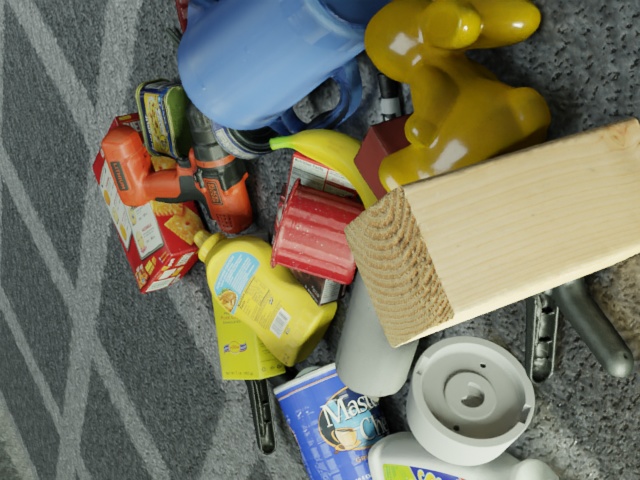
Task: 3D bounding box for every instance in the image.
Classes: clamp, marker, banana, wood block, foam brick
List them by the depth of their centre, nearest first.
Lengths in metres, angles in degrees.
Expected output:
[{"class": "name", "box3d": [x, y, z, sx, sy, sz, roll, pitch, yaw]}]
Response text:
[{"class": "wood block", "box3d": [0.134, -0.007, 0.732, 0.090, 0.205, 0.091, -39, 72, 60]}, {"class": "clamp", "box3d": [0.189, 0.035, 0.836, 0.120, 0.039, 0.171, -5, 101, 58]}, {"class": "foam brick", "box3d": [0.078, -0.074, 0.929, 0.051, 0.078, 0.053, 58, 149, 22]}, {"class": "marker", "box3d": [0.069, -0.101, 0.991, 0.020, 0.020, 0.121, 18, 121, 56]}, {"class": "banana", "box3d": [0.032, -0.057, 0.992, 0.198, 0.069, 0.037, 43, 164, 43]}, {"class": "clamp", "box3d": [-0.082, 0.169, 1.384, 0.210, 0.036, 0.165, 57, 141, 25]}]

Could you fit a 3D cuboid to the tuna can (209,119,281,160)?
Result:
[{"class": "tuna can", "box3d": [-0.074, -0.132, 1.156, 0.034, 0.086, 0.086, -10, 96, 60]}]

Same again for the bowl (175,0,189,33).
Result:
[{"class": "bowl", "box3d": [-0.120, -0.287, 1.162, 0.162, 0.055, 0.162, 170, 90, -73]}]

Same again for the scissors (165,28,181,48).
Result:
[{"class": "scissors", "box3d": [-0.135, -0.210, 1.292, 0.202, 0.016, 0.096, 61, 148, 19]}]

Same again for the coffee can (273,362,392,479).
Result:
[{"class": "coffee can", "box3d": [0.022, 0.207, 1.157, 0.103, 0.102, 0.140, -39, 72, 60]}]

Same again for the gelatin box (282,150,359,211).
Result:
[{"class": "gelatin box", "box3d": [0.005, -0.052, 1.083, 0.073, 0.030, 0.089, 21, 135, 7]}]

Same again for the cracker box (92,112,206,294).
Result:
[{"class": "cracker box", "box3d": [-0.241, -0.052, 1.511, 0.214, 0.072, 0.164, 67, 150, 12]}]

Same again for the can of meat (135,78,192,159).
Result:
[{"class": "can of meat", "box3d": [-0.189, -0.155, 1.378, 0.084, 0.057, 0.102, 17, 121, 54]}]

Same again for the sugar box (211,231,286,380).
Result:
[{"class": "sugar box", "box3d": [-0.093, 0.082, 1.313, 0.094, 0.048, 0.176, -11, 89, 53]}]

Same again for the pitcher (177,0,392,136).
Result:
[{"class": "pitcher", "box3d": [-0.023, -0.191, 1.006, 0.243, 0.149, 0.145, -21, 62, 59]}]

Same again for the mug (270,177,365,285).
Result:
[{"class": "mug", "box3d": [0.003, 0.001, 1.050, 0.081, 0.093, 0.117, 17, 148, 4]}]

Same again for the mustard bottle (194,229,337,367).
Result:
[{"class": "mustard bottle", "box3d": [-0.074, 0.051, 1.228, 0.192, 0.058, 0.096, 39, 121, 20]}]

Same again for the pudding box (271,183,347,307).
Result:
[{"class": "pudding box", "box3d": [-0.008, 0.002, 1.161, 0.114, 0.039, 0.090, 49, 143, 36]}]

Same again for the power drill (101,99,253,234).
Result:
[{"class": "power drill", "box3d": [-0.177, -0.097, 1.304, 0.188, 0.057, 0.184, 9, 126, 33]}]

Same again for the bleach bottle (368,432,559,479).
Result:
[{"class": "bleach bottle", "box3d": [0.144, 0.231, 1.001, 0.251, 0.068, 0.102, -19, 88, 59]}]
